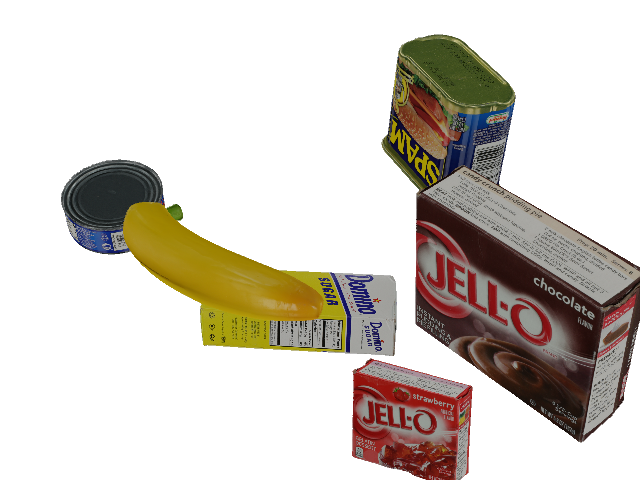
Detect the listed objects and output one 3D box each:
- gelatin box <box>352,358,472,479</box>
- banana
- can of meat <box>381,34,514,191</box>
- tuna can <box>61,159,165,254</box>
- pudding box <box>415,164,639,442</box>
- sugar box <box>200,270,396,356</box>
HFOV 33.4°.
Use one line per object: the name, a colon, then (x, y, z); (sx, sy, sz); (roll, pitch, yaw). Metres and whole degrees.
gelatin box: (0.066, 0.135, 0.793); (0.089, 0.073, 0.030); (12, 22, 30)
banana: (-0.078, 0.008, 0.686); (0.069, 0.037, 0.198); (-16, 29, -30)
can of meat: (0.089, -0.084, 0.749); (0.057, 0.084, 0.102); (-14, 43, -22)
tuna can: (-0.176, -0.029, 0.912); (0.086, 0.086, 0.034); (0, -44, 1)
pudding box: (0.095, 0.028, 0.508); (0.039, 0.090, 0.114); (-35, 50, -29)
sugar box: (-0.018, 0.064, 0.989); (0.176, 0.048, 0.093); (0, 24, 3)
